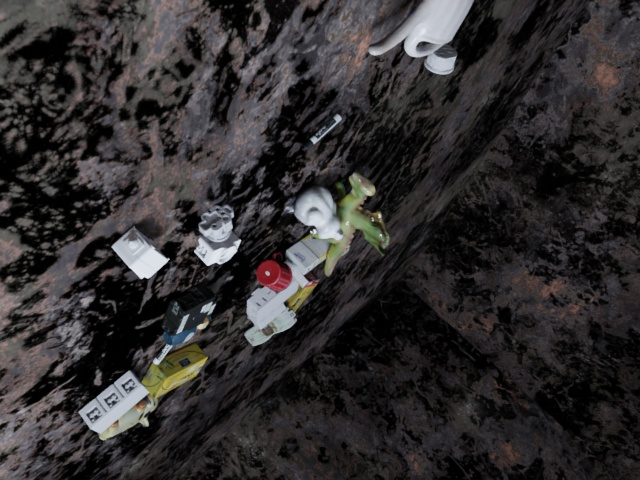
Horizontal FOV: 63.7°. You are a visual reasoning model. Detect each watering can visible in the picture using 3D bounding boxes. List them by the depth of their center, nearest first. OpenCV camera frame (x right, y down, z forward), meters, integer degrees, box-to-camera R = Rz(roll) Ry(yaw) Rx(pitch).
[{"bbox_3d":[0.244,-0.497,1.120,0.105,0.219,0.352,41,40,18],"label":"watering can"}]

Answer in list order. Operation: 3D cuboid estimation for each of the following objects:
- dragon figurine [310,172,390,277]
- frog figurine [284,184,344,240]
[{"bbox_3d":[0.096,-0.023,1.495,0.124,0.401,0.245,-27,38,-34],"label":"dragon figurine"},{"bbox_3d":[0.004,-0.070,1.388,0.161,0.121,0.138,41,25,18],"label":"frog figurine"}]
